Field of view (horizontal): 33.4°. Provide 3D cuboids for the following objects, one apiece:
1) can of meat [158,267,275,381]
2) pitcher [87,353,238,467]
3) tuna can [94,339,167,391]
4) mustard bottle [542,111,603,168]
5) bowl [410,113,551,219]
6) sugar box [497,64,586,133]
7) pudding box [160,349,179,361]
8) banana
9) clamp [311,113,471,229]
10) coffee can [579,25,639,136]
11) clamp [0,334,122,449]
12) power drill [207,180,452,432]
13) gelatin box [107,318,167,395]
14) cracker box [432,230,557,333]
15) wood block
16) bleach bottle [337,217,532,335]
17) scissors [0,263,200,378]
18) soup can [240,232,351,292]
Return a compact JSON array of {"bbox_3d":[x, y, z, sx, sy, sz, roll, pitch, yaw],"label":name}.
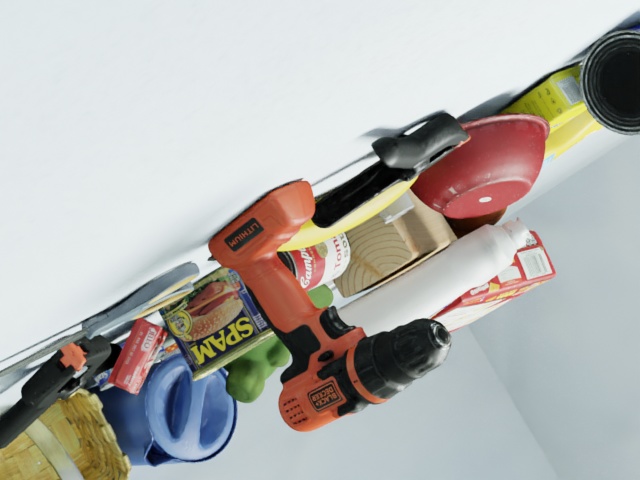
[{"bbox_3d":[-0.104,0.082,1.090,0.102,0.084,0.057,-31,173,10],"label":"can of meat"},{"bbox_3d":[-0.220,0.219,1.362,0.148,0.145,0.243,0,167,-42],"label":"pitcher"},{"bbox_3d":[-0.218,0.135,1.209,0.086,0.034,0.086,-30,174,-4],"label":"tuna can"},{"bbox_3d":[0.255,-0.109,1.266,0.191,0.058,0.096,-36,179,-9],"label":"mustard bottle"},{"bbox_3d":[0.160,-0.065,1.068,0.162,0.055,0.162,-13,161,-5],"label":"bowl"},{"bbox_3d":[0.215,-0.121,1.139,0.093,0.048,0.177,-24,170,-43],"label":"sugar box"},{"bbox_3d":[-0.164,0.147,1.535,0.090,0.039,0.113,-36,174,37],"label":"pudding box"},{"bbox_3d":[0.018,-0.033,0.989,0.197,0.037,0.070,-30,155,-20],"label":"banana"},{"bbox_3d":[0.065,-0.064,0.925,0.120,0.039,0.171,-35,172,40],"label":"clamp"},{"bbox_3d":[0.338,-0.169,1.069,0.140,0.103,0.103,-23,170,-46],"label":"coffee can"},{"bbox_3d":[-0.241,0.129,1.037,0.164,0.036,0.210,-37,175,-32],"label":"clamp"},{"bbox_3d":[0.001,0.050,0.858,0.185,0.188,0.057,-34,172,39],"label":"power drill"},{"bbox_3d":[-0.187,0.121,1.101,0.089,0.030,0.073,120,-5,-79],"label":"gelatin box"},{"bbox_3d":[0.158,0.067,1.321,0.163,0.072,0.214,-13,165,-36],"label":"cracker box"},{"bbox_3d":[0.072,-0.006,1.183,0.090,0.091,0.205,-33,173,20],"label":"wood block"},{"bbox_3d":[0.108,0.053,1.117,0.251,0.068,0.102,-33,173,3],"label":"bleach bottle"},{"bbox_3d":[-0.181,0.065,0.919,0.201,0.016,0.096,-24,169,-44],"label":"scissors"},{"bbox_3d":[-0.023,0.019,1.043,0.069,0.068,0.102,-35,173,35],"label":"soup can"}]
